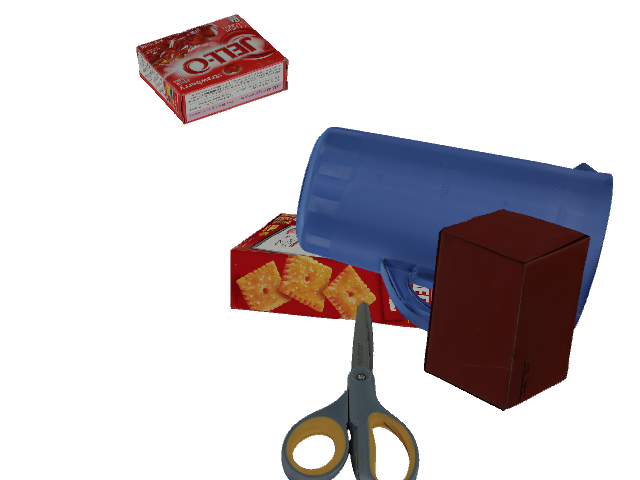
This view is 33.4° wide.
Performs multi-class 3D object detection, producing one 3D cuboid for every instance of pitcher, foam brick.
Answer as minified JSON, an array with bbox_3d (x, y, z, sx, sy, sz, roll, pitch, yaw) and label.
[{"bbox_3d":[0.105,-0.007,0.870,0.243,0.145,0.149,13,16,8],"label":"pitcher"},{"bbox_3d":[0.087,0.031,0.509,0.052,0.078,0.051,-16,30,-41],"label":"foam brick"}]

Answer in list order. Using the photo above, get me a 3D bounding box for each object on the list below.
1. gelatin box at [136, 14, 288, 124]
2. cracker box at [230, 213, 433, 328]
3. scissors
[{"bbox_3d":[-0.079,-0.127,0.780,0.089,0.030,0.073,-23,48,-23],"label":"gelatin box"},{"bbox_3d":[0.034,0.029,1.093,0.214,0.072,0.164,6,15,15],"label":"cracker box"},{"bbox_3d":[0.011,0.105,0.731,0.096,0.016,0.202,-6,32,-11],"label":"scissors"}]
